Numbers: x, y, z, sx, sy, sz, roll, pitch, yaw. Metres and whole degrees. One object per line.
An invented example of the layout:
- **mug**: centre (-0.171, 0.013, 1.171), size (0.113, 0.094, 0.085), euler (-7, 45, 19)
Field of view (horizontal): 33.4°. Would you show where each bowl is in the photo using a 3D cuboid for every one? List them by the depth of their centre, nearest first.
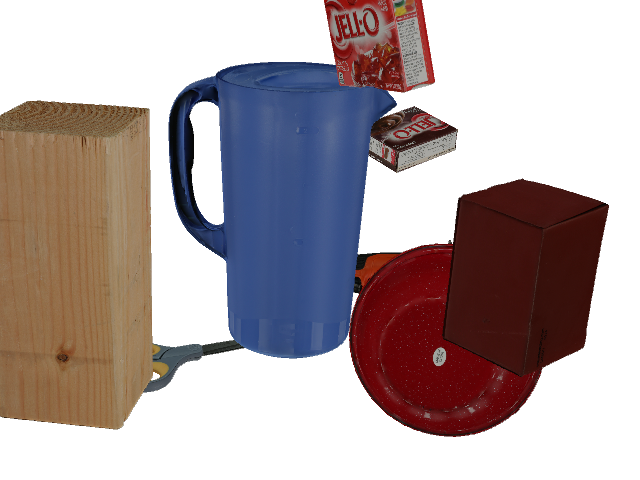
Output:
- **bowl**: centre (0.096, 0.086, 0.850), size (0.162, 0.162, 0.055), euler (0, 7, 14)

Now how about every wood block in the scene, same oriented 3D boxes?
- **wood block**: centre (-0.171, 0.015, 0.739), size (0.091, 0.206, 0.090), euler (5, 20, 6)

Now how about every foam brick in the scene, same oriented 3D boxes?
- **foam brick**: centre (0.097, 0.016, 0.513), size (0.052, 0.078, 0.051), euler (-16, 30, -40)

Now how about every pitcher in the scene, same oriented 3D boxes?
- **pitcher**: centre (-0.035, -0.028, 0.913), size (0.149, 0.243, 0.144), euler (20, 25, 41)

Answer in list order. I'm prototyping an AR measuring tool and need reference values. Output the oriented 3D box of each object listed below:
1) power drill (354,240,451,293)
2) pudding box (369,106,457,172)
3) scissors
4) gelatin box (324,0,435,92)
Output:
- **power drill**: centre (0.051, 0.048, 1.141), size (0.188, 0.057, 0.184), euler (5, 30, 15)
- **pudding box**: centre (0.119, -0.141, 1.472), size (0.113, 0.039, 0.090), euler (-24, 40, -29)
- **scissors**: centre (-0.141, 0.132, 1.160), size (0.201, 0.016, 0.096), euler (1, 26, -21)
- **gelatin box**: centre (0.038, -0.143, 0.740), size (0.030, 0.073, 0.089), euler (-20, 20, -25)
